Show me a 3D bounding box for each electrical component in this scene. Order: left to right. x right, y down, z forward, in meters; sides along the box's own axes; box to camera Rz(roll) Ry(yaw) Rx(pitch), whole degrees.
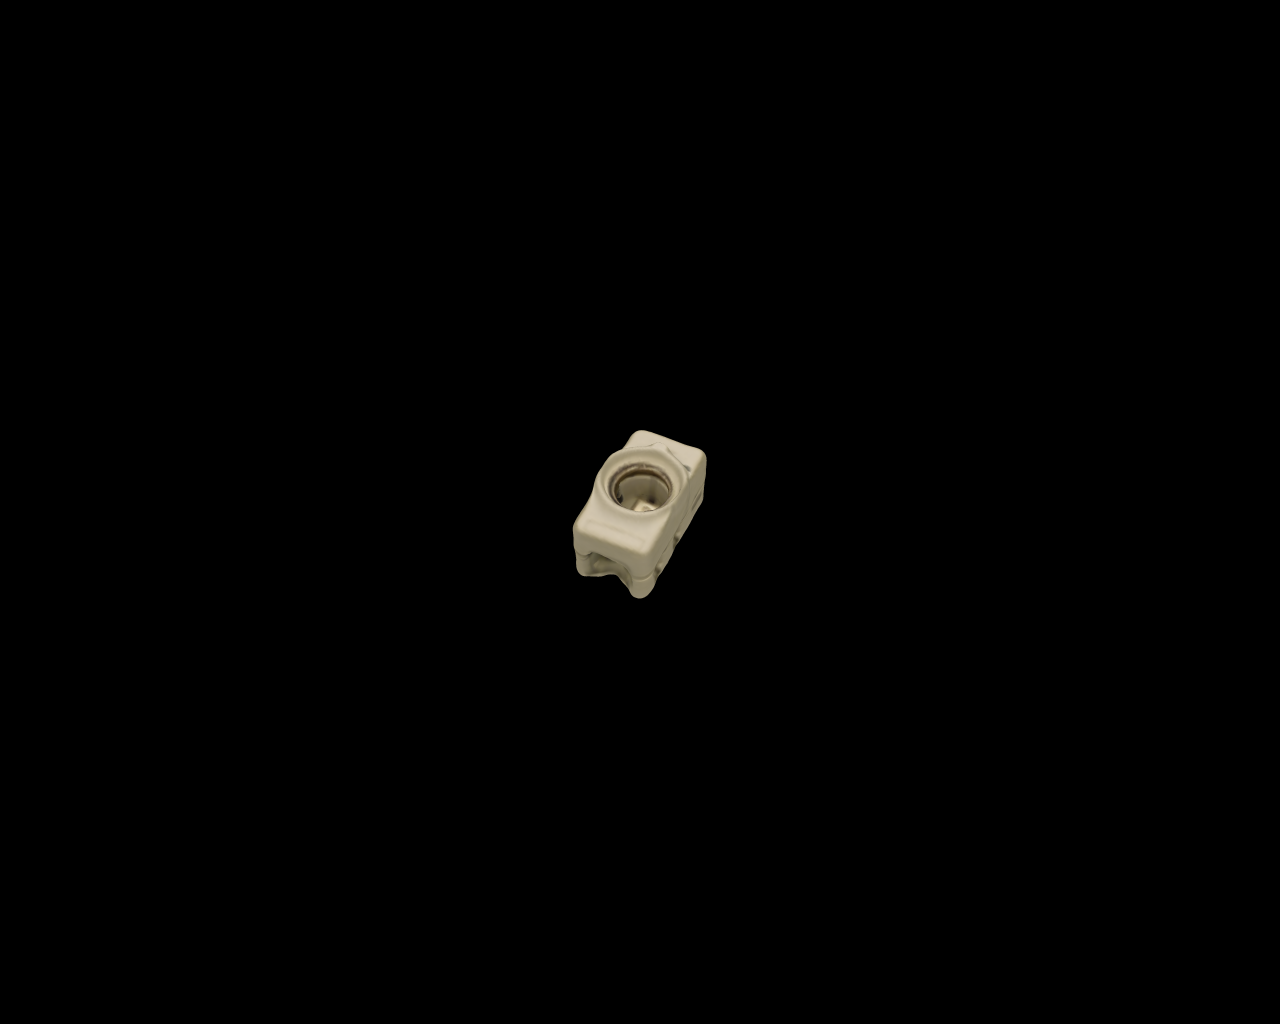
[{"bbox_3d":[0.001,-0.003,0.650,0.050,0.090,0.055,21,-36,16],"label":"electrical component"}]
